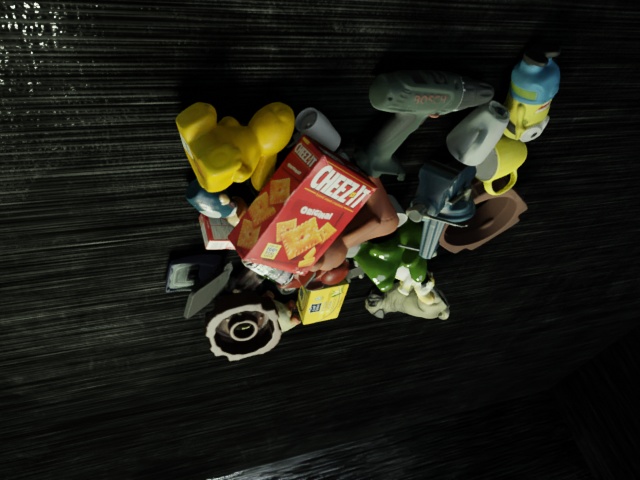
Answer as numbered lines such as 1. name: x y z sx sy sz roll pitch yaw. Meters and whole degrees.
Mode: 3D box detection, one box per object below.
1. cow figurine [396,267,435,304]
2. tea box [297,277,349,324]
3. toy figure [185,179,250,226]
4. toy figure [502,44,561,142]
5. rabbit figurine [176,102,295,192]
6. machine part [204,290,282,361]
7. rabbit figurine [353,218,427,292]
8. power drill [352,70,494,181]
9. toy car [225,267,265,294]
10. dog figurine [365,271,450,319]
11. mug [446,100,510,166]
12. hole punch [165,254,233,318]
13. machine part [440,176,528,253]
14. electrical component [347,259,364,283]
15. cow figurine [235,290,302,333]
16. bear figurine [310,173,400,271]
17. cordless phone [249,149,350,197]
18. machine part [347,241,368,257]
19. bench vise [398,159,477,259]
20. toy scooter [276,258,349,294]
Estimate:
1. cow figurine: 0.224 0.082 1.309 0.167 0.068 0.098 32 108 -6
2. tea box: 0.004 0.135 1.328 0.098 0.068 0.169 -11 147 -16
3. toy figure: -0.168 -0.060 0.956 0.154 0.064 0.058 29 99 -46
4. toy figure: 0.365 -0.254 0.937 0.082 0.089 0.180 -16 139 -3
5. rabbit figurine: -0.111 -0.140 0.822 0.173 0.122 0.162 -34 153 -14
6. machine part: -0.173 0.191 1.203 0.179 0.056 0.179 -10 128 -13
7. rabbit figurine: 0.170 0.022 1.199 0.170 0.159 0.121 -42 134 6
8. power drill: 0.163 -0.195 0.915 0.232 0.086 0.207 -1 147 -34
9. toy car: -0.132 0.065 1.168 0.089 0.053 0.202 10 136 -43
10. dog figurine: 0.228 0.174 1.422 0.190 0.172 0.121 -38 134 13
11. mug: 0.283 -0.191 0.959 0.109 0.081 0.107 -50 176 -41
12. hole punch: -0.253 0.082 1.112 0.116 0.092 0.142 -33 158 -40
13. machine part: 0.338 -0.069 1.192 0.201 0.087 0.201 -36 143 22
14. electrical component: 0.081 0.074 1.322 0.063 0.021 0.094 -20 148 1
15. cow figurine: -0.150 0.185 1.310 0.127 0.086 0.194 -40 144 18
16. bear figurine: 0.045 -0.029 1.014 0.196 0.132 0.120 -26 180 8
17. cordless phone: -0.020 -0.089 0.973 0.184 0.089 0.146 -30 147 6
18. machine part: -0.002 -0.003 1.110 0.243 0.079 0.079 4 140 -33
19. bench vise: 0.227 -0.049 1.034 0.129 0.224 0.240 20 131 16
20. toy scooter: -0.006 0.060 1.186 0.184 0.075 0.135 -16 155 -24
